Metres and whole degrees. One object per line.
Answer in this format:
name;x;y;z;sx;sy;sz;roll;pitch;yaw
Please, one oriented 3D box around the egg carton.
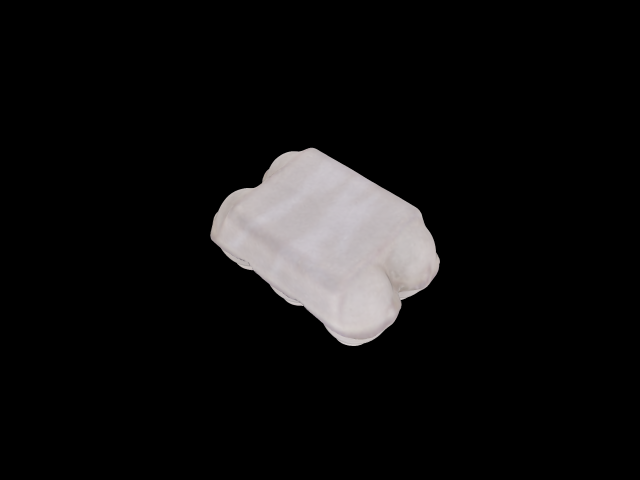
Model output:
egg carton;0.004;0.001;0.400;0.150;0.069;0.107;33;58;24
